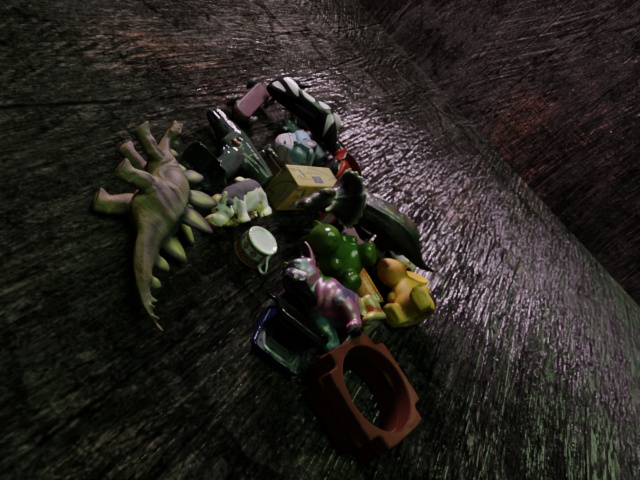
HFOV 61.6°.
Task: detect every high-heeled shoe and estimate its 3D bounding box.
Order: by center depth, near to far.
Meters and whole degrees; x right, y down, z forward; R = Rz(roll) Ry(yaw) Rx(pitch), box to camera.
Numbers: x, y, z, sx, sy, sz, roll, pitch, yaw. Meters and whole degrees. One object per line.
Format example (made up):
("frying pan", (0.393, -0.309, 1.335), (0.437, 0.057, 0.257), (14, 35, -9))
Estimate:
("high-heeled shoe", (-0.049, -0.344, 1.488), (0.145, 0.086, 0.248), (-15, 77, -28))

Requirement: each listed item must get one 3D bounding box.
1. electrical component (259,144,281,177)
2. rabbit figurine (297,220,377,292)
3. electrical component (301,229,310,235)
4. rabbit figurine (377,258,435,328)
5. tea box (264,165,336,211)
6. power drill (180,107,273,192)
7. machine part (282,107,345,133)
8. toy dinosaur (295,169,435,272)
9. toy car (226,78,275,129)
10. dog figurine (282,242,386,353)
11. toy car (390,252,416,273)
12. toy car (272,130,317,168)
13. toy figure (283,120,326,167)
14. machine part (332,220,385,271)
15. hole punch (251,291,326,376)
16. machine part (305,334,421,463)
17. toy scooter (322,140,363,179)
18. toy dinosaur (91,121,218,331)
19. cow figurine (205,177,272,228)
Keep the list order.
("electrical component", (-0.110, -0.186, 1.316), (0.102, 0.045, 0.078), (49, 6, -22))
("rabbit figurine", (0.029, 0.011, 1.186), (0.159, 0.121, 0.170), (31, -13, 39))
("electrical component", (-0.003, -0.004, 1.295), (0.094, 0.021, 0.063), (2, 52, -48))
("rabbit figurine", (0.210, 0.117, 1.325), (0.162, 0.122, 0.173), (1, 50, -55))
("tea box", (-0.040, -0.126, 1.314), (0.169, 0.098, 0.068), (-8, 60, -51))
("power drill", (-0.221, -0.195, 1.205), (0.232, 0.086, 0.207), (49, 24, -2))
("machine part", (-0.019, -0.368, 1.626), (0.243, 0.079, 0.079), (9, 48, -45))
("toy dinosaur", (0.146, -0.034, 1.238), (0.405, 0.131, 0.192), (30, 2, -11))
("toy car", (-0.187, -0.370, 1.451), (0.089, 0.053, 0.202), (44, 35, -16))
("dog figurine", (0.016, 0.109, 1.117), (0.191, 0.108, 0.219), (-8, 59, -52))
("toy car", (0.208, 0.018, 1.460), (0.073, 0.056, 0.202), (51, 10, -37))
("toy car", (-0.073, -0.231, 1.392), (0.103, 0.109, 0.162), (12, 35, -19))
("toy figure", (-0.051, -0.272, 1.503), (0.154, 0.058, 0.064), (46, 24, 8))
("machine part", (0.101, -0.007, 1.390), (0.179, 0.056, 0.179), (29, 36, -24))
("hole punch", (-0.061, 0.174, 0.989), (0.142, 0.092, 0.116), (37, 5, -11))
("machine part", (0.081, 0.292, 1.009), (0.201, 0.087, 0.201), (-11, 64, -56))
("toy scooter", (0.069, -0.196, 1.545), (0.135, 0.075, 0.184), (49, 32, -27))
("toy dinosaur", (-0.285, -0.059, 0.950), (0.198, 0.105, 0.472), (33, 39, -28))
("cow figurine", (-0.175, -0.077, 1.097), (0.167, 0.068, 0.098), (-23, 101, -57))
